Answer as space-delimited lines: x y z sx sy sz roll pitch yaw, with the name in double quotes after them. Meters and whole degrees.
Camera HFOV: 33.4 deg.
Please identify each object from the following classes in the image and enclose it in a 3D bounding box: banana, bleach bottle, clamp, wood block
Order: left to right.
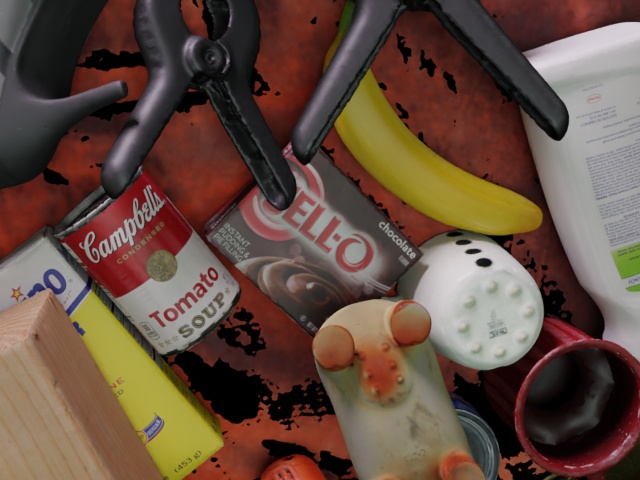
-0.148 0.146 0.613 0.090 0.091 0.206 -26 105 3 "wood block"
-0.062 -0.096 0.631 0.120 0.039 0.171 14 76 -35 "clamp"
0.048 -0.145 0.640 0.164 0.036 0.210 -12 85 0 "clamp"
0.063 -0.059 0.686 0.069 0.037 0.197 -43 106 0 "banana"
0.199 -0.010 0.712 0.102 0.068 0.251 -18 107 -6 "bleach bottle"

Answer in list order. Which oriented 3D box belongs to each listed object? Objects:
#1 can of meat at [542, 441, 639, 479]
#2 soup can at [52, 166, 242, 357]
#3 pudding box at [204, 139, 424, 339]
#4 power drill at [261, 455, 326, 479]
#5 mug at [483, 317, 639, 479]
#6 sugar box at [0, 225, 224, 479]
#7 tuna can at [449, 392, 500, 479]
0.217 0.197 0.761 0.102 0.057 0.084 -27 108 -4 "can of meat"
-0.104 0.013 0.652 0.068 0.068 0.102 -39 107 -2 "soup can"
-0.005 0.001 0.684 0.090 0.039 0.113 -46 106 1 "pudding box"
-0.036 0.255 0.671 0.187 0.185 0.057 -39 138 3 "power drill"
0.164 0.111 0.718 0.093 0.081 0.117 -24 105 -6 "mug"
-0.150 0.087 0.670 0.093 0.048 0.176 -39 107 -1 "sugar box"
0.079 0.149 0.734 0.086 0.034 0.086 -2 102 -11 "tuna can"
